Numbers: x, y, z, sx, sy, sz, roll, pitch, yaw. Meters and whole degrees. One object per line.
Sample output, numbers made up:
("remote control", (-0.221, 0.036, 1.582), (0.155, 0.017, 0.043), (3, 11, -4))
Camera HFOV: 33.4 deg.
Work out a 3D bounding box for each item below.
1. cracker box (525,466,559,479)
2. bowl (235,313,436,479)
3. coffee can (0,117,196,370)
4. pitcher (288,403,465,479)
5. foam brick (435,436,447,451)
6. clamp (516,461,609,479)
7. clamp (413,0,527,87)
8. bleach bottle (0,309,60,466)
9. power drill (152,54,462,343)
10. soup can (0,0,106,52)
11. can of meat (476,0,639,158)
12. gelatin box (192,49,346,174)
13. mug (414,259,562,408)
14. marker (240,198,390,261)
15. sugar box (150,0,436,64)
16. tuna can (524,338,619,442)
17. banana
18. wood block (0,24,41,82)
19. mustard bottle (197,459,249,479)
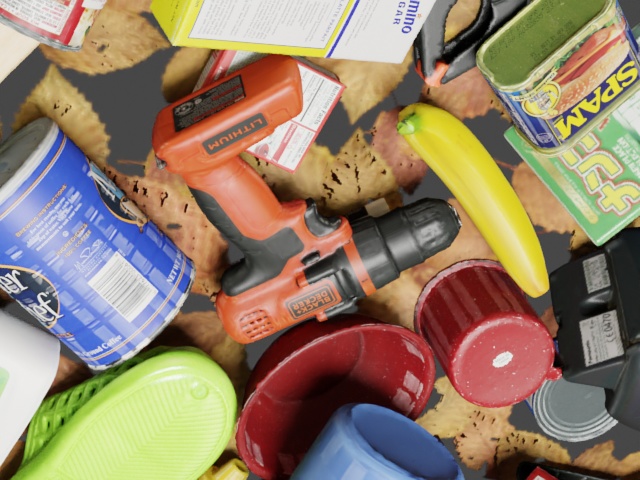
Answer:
("cracker box", (0.143, 0.314, 0.860), (0.163, 0.072, 0.214), (-34, 141, -38))
("bowl", (0.004, 0.109, 0.801), (0.162, 0.055, 0.162), (-15, 133, -17))
("coffee can", (-0.166, 0.003, 0.708), (0.103, 0.103, 0.140), (-39, 116, 8))
("pitcher", (0.011, 0.246, 0.783), (0.145, 0.149, 0.243), (33, 106, 13))
("foam brick", (0.092, 0.208, 0.867), (0.051, 0.078, 0.053), (-26, 117, 3))
("clamp", (0.272, 0.225, 0.916), (0.165, 0.036, 0.210), (-17, 133, 20))
("clamp", (0.123, -0.179, 0.714), (0.120, 0.039, 0.172), (16, 117, -13))
("bleach bottle", (-0.301, 0.056, 0.685), (0.250, 0.068, 0.103), (29, 105, -21))
("power drill", (-0.013, -0.029, 0.716), (0.184, 0.057, 0.187), (-26, 123, 4))
("soup can", (-0.132, -0.159, 0.556), (0.068, 0.068, 0.102), (26, 107, -21))
("can of meat", (0.165, -0.119, 0.722), (0.102, 0.057, 0.083), (-41, 138, 6))
("gelatin box", (-0.038, -0.096, 0.727), (0.089, 0.030, 0.073), (23, 108, -23))
("mug", (0.136, 0.078, 0.812), (0.117, 0.081, 0.093), (25, 108, -20))
("marker", (-0.005, 0.001, 0.784), (0.121, 0.020, 0.020), (-23, 117, 1))
("sugar box", (-0.006, -0.160, 0.650), (0.175, 0.048, 0.093), (-4, 137, -39))
("tuna can", (0.210, 0.120, 0.872), (0.086, 0.034, 0.086), (-4, 115, -9))
("banana", (0.107, -0.037, 0.763), (0.037, 0.069, 0.197), (-21, 130, 34))
("wood block", (-0.174, -0.179, 0.629), (0.206, 0.091, 0.090), (-42, 116, 9))
("mustard bottle", (-0.123, 0.247, 0.853), (0.096, 0.058, 0.192), (32, 104, -34))
